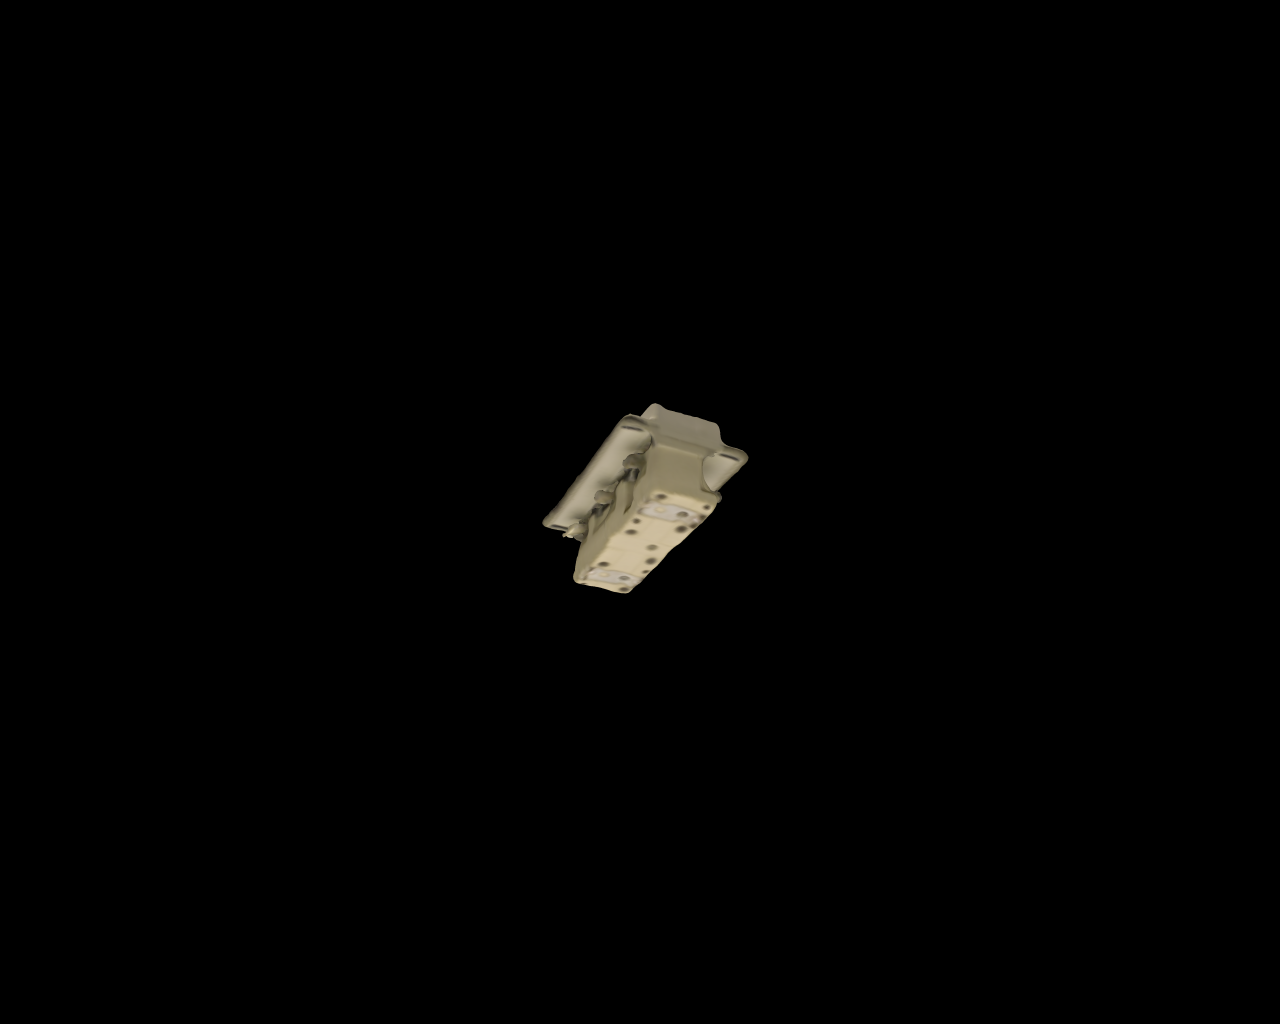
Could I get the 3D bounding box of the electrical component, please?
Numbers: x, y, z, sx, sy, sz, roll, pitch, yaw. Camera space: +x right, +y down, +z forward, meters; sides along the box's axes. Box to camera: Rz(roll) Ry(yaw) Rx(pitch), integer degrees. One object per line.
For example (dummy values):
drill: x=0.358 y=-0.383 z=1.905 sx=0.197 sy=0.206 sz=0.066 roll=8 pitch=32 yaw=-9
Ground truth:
electrical component: x=0.001 y=-0.003 z=0.650 sx=0.079 sy=0.063 sz=0.121 roll=16 pitch=-37 yaw=-22
